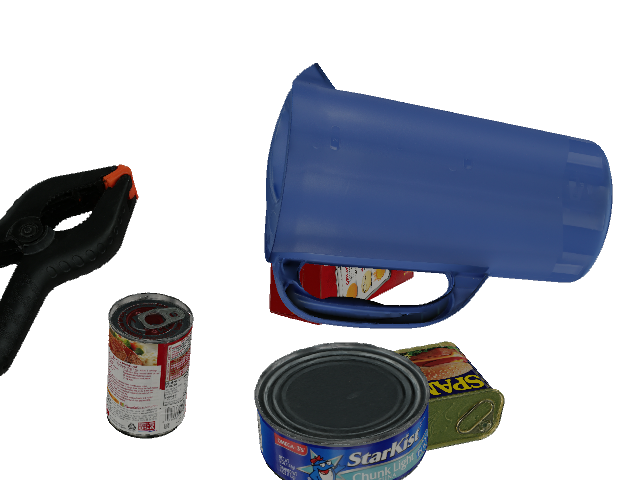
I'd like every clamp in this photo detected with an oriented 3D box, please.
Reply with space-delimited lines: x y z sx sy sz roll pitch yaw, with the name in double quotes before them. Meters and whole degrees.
"clamp" -0.195 0.004 0.685 0.120 0.039 0.171 30 54 18

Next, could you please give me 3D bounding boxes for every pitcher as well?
"pitcher" 0.080 -0.025 0.780 0.242 0.149 0.145 8 32 -7

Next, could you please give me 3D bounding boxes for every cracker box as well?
"cracker box" 0.028 -0.020 1.132 0.072 0.164 0.213 9 16 29

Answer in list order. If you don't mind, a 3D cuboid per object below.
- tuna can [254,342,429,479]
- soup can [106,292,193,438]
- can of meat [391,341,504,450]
"tuna can" 0.011 0.087 0.527 0.086 0.034 0.086 -2 26 1
"soup can" -0.142 0.104 0.882 0.068 0.102 0.068 6 30 -4
"can of meat" 0.103 0.141 0.982 0.102 0.057 0.084 -7 31 -22
